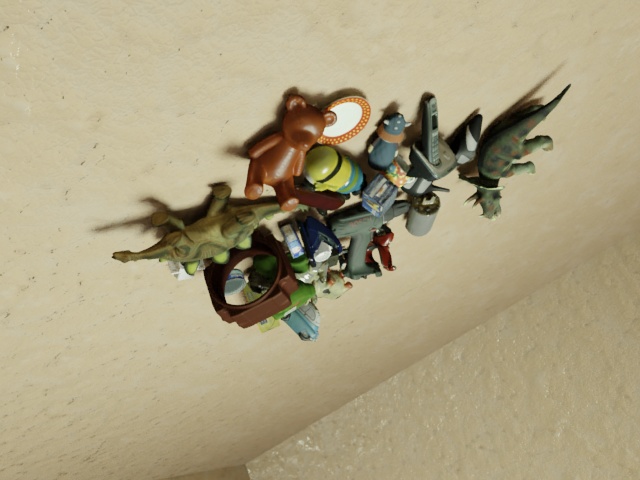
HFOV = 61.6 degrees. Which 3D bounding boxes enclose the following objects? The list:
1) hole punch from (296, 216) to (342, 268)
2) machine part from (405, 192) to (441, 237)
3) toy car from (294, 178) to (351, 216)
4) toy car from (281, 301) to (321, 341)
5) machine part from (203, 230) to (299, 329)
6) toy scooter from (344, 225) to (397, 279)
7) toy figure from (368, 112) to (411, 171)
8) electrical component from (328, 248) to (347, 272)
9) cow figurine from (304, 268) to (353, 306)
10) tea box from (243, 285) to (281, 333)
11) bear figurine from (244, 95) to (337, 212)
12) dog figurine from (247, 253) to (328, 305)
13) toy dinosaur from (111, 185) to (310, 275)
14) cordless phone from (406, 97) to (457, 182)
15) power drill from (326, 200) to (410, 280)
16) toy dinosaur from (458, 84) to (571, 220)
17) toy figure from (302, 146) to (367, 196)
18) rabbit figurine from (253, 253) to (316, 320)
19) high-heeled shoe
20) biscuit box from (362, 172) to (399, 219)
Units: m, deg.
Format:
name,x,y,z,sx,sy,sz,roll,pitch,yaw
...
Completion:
name,x,y,z,sx,sy,sz,roll,pitch,yaw
hole punch,-0.003,-0.004,1.330,0.092,0.116,0.142,-23,169,2
machine part,0.283,-0.071,1.490,0.079,0.079,0.243,-23,162,-6
toy car,-0.010,-0.104,1.244,0.089,0.053,0.202,-32,157,30
toy car,-0.053,0.236,1.659,0.103,0.162,0.109,-49,162,-1
machine part,-0.167,0.091,1.287,0.201,0.201,0.087,-26,148,2
toy scooter,0.156,0.054,1.561,0.184,0.135,0.075,-40,151,27
toy figure,0.146,-0.220,1.174,0.064,0.058,0.154,-16,146,-29
electrical component,0.031,0.066,1.573,0.102,0.045,0.078,-14,151,-21
cow figurine,-0.002,0.142,1.642,0.127,0.086,0.194,-46,148,22
tea box,-0.170,0.193,1.571,0.068,0.098,0.169,-23,150,-8
bear figurine,-0.054,-0.167,1.026,0.120,0.132,0.196,20,136,-33
dog figurine,-0.088,0.080,1.470,0.190,0.172,0.121,19,172,-21
toy dinosaur,-0.211,-0.026,1.169,0.471,0.105,0.198,-19,159,-24
cordless phone,0.256,-0.235,1.212,0.146,0.089,0.184,-35,129,-49
power drill,0.133,0.000,1.439,0.232,0.086,0.207,-9,123,-15
toy dinosaur,0.474,-0.228,1.375,0.192,0.131,0.404,-18,145,-16
toy figure,0.037,-0.151,1.176,0.180,0.082,0.089,13,122,-44
rabbit figurine,-0.098,0.092,1.376,0.159,0.170,0.121,-32,166,-12
high-heeled shoe,0.291,-0.212,1.323,0.145,0.086,0.248,14,122,-8
biscuit box,0.141,-0.101,1.280,0.063,0.059,0.202,-50,173,-2
